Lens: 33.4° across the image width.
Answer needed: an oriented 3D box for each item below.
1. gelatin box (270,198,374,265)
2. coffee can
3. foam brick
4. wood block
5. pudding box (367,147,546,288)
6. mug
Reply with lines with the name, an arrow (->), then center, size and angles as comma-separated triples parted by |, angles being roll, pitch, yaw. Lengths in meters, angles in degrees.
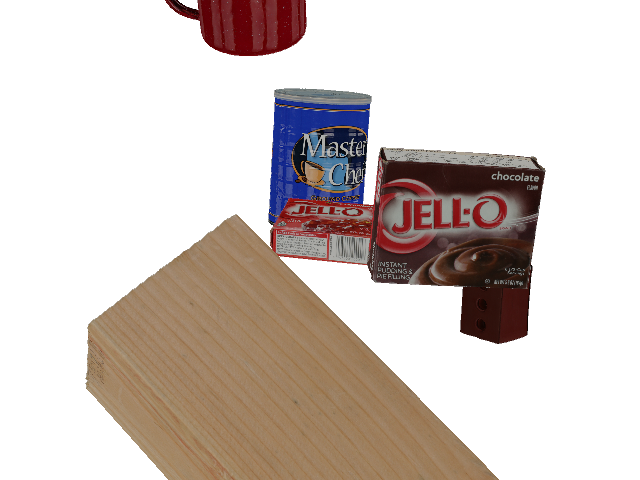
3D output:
gelatin box -> 0.007, -0.010, 0.928 | 0.089, 0.030, 0.073 | 6, 23, 9
coffee can -> -0.002, -0.086, 1.131 | 0.103, 0.140, 0.103 | 3, 12, -1
foam brick -> 0.181, 0.061, 1.103 | 0.051, 0.078, 0.053 | -13, 20, -43
wood block -> -0.007, 0.101, 0.493 | 0.090, 0.206, 0.090 | -39, -14, -27
pudding box -> 0.093, -0.016, 0.743 | 0.113, 0.090, 0.039 | 2, 24, -5
mug -> -0.064, -0.191, 0.800 | 0.117, 0.081, 0.093 | 1, 36, 5
